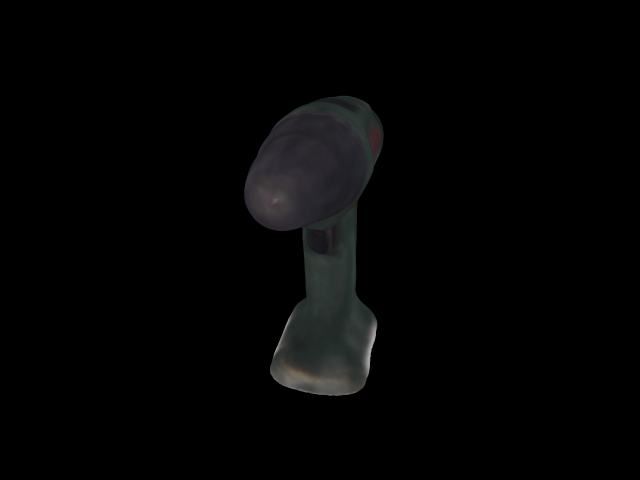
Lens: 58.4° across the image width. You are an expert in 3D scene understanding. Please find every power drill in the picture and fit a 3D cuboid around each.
[{"bbox_3d":[0.004,0.001,0.400,0.075,0.208,0.229,6,32,9],"label":"power drill"}]
